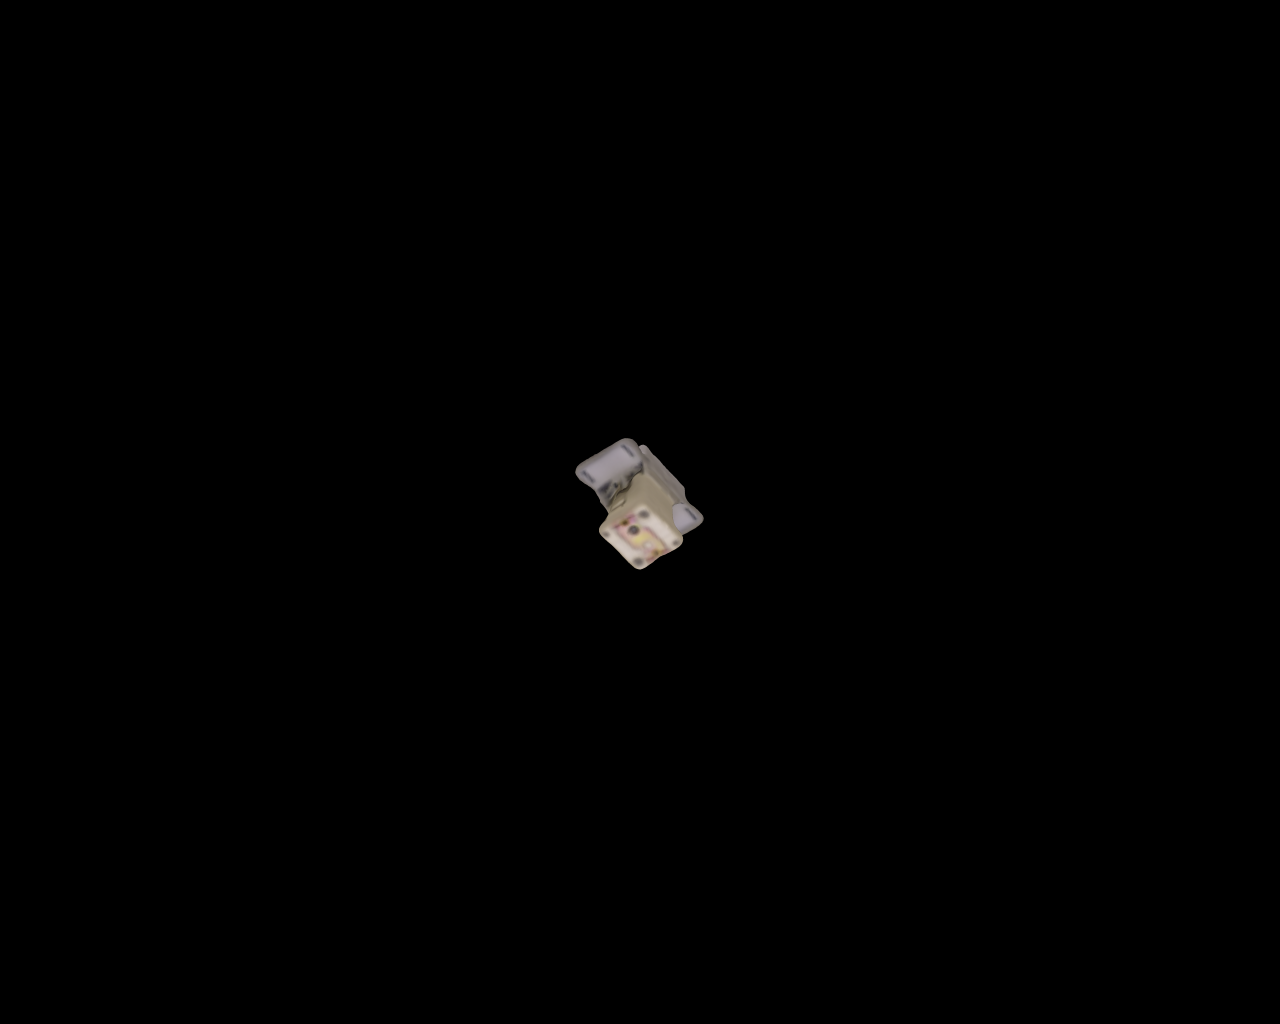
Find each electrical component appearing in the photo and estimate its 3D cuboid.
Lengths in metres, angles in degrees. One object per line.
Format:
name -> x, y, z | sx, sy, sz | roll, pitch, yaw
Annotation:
electrical component -> 0.001, -0.003, 0.650 | 0.042, 0.081, 0.064 | -32, 32, 22
